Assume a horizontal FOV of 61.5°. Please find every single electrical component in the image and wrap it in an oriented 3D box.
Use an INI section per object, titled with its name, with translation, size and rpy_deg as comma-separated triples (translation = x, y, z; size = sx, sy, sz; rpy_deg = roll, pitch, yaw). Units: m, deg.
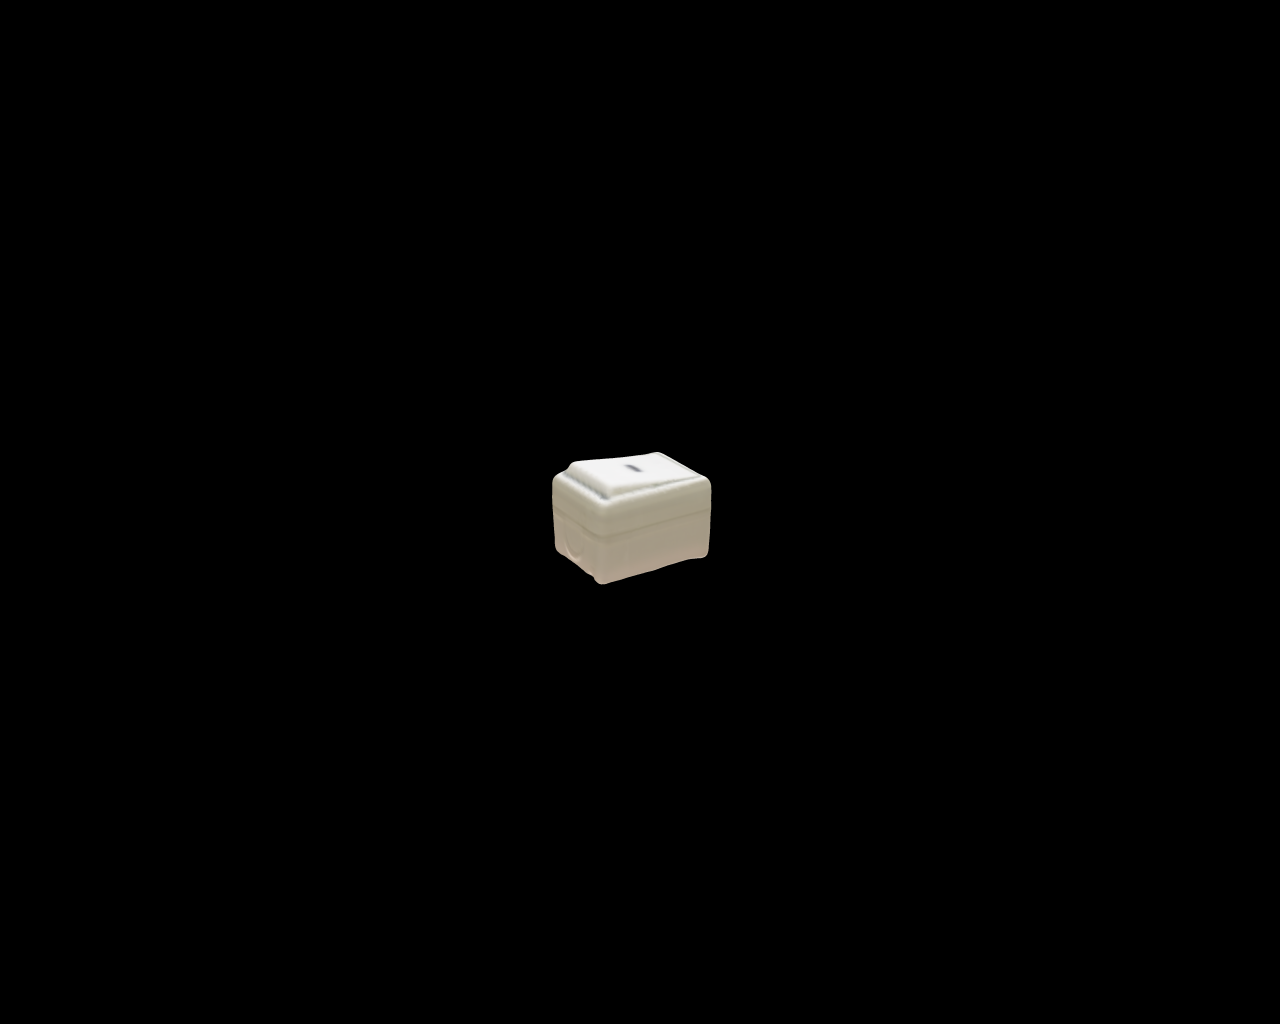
[electrical component]
translation = 0.001, -0.003, 0.650
size = 0.096, 0.061, 0.062
rpy_deg = -14, 27, -29
